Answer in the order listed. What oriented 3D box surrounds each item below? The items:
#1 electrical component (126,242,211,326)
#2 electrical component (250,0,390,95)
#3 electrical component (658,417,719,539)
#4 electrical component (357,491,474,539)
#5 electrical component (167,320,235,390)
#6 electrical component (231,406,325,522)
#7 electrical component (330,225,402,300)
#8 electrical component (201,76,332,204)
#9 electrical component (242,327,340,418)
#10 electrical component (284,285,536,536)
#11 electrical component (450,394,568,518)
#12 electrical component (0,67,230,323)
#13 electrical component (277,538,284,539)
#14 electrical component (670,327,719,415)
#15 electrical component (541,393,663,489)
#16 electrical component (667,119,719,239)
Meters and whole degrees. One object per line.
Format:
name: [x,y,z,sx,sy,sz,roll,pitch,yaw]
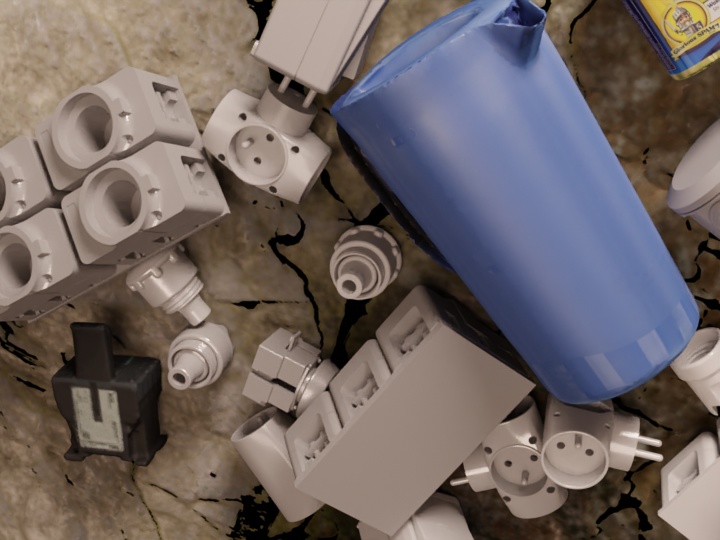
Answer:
electrical component: [-0.134,0.012,0.775,0.048,0.048,0.062,-33,107,23]
electrical component: [-0.016,-0.164,0.665,0.061,0.061,0.096,28,115,1]
electrical component: [0.306,0.170,0.716,0.186,0.060,0.105,38,115,-3]
electrical component: [0.044,0.197,0.779,0.062,0.096,0.061,22,119,-28]
electrical component: [-0.120,0.065,0.782,0.043,0.062,0.043,5,113,13]
electrical component: [-0.044,0.137,0.801,0.079,0.043,0.077,-29,102,22]
electrical component: [0.000,0.000,0.725,0.048,0.062,0.048,5,112,12]
electrical component: [-0.054,-0.096,0.711,0.077,0.044,0.079,32,115,0]
electrical component: [-0.048,0.078,0.779,0.055,0.048,0.066,27,115,11]
electrical component: [0.030,0.094,0.733,0.089,0.061,0.150,33,106,-28]
electrical component: [0.098,0.136,0.764,0.079,0.044,0.077,-16,106,19]
electrical component: [-0.196,-0.047,0.737,0.186,0.060,0.105,-27,79,22]
electrical component: [-0.037,0.242,0.841,0.077,0.043,0.079,43,114,-5]
electrical component: [0.232,0.067,0.706,0.040,0.040,0.046,-33,106,23]
electrical component: [0.163,0.112,0.720,0.079,0.077,0.043,13,114,8]
electrical component: [0.226,-0.056,0.637,0.051,0.080,0.080,37,115,-7]
